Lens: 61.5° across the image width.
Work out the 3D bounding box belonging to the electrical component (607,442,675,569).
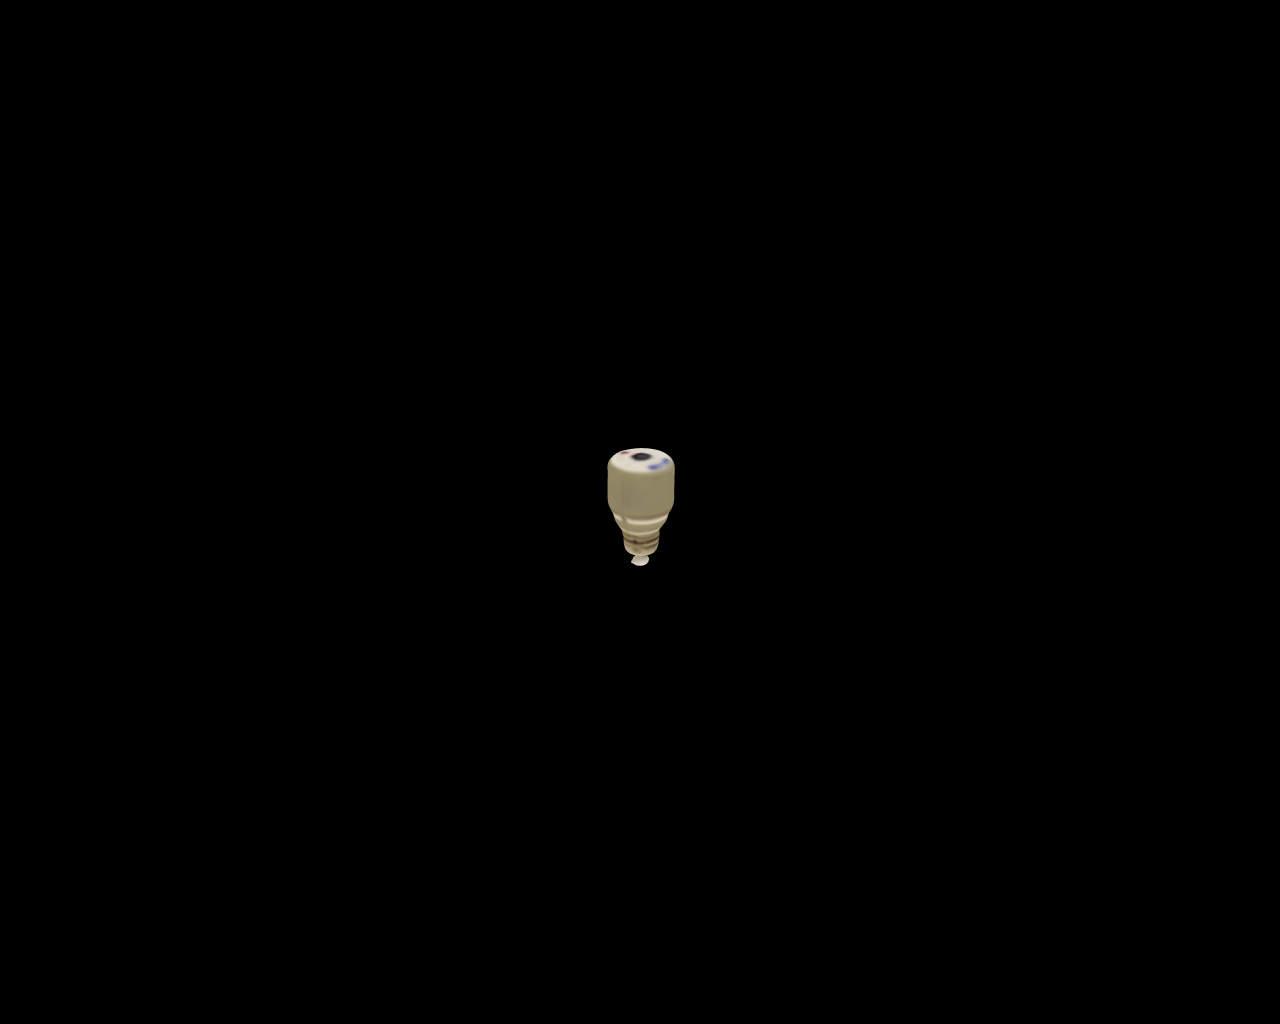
[{"bbox_3d":[0.001,-0.003,0.650,0.040,0.078,0.040,0,26,0],"label":"electrical component"}]
